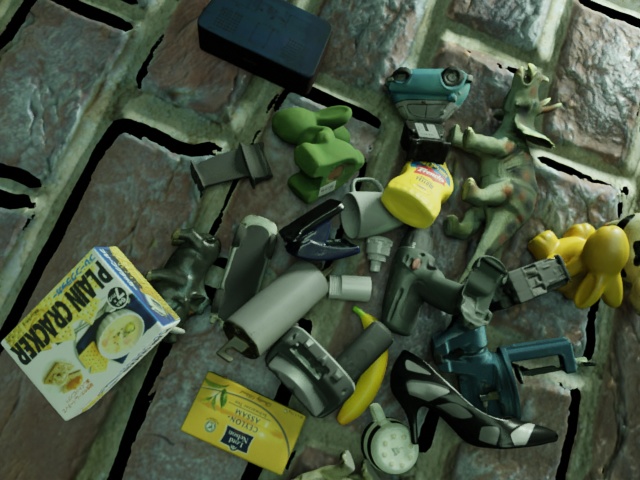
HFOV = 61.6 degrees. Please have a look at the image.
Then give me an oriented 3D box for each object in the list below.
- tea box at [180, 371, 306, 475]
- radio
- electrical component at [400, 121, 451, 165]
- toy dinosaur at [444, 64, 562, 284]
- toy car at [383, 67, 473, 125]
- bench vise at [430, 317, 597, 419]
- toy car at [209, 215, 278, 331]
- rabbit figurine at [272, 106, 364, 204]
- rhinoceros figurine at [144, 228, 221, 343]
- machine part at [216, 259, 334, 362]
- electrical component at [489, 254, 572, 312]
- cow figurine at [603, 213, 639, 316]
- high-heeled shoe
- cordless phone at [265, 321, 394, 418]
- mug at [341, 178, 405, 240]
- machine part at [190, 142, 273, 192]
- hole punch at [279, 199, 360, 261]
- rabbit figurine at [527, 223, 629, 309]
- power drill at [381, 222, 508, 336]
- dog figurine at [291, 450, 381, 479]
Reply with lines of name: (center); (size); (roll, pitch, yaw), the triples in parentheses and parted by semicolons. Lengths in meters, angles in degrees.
tea box: (-0.118, 0.282, 0.840); (0.170, 0.068, 0.098); (24, 74, -2)
radio: (-0.099, -0.380, 1.001); (0.230, 0.073, 0.131); (25, 74, -3)
electrical component: (0.186, -0.185, 0.972); (0.075, 0.047, 0.119); (7, 38, -4)
toy dinosaur: (0.334, -0.103, 0.975); (0.192, 0.131, 0.404); (7, 82, -6)
toy car: (0.199, -0.263, 1.000); (0.162, 0.109, 0.102); (1, 94, 1)
bench vise: (0.310, 0.197, 0.882); (0.241, 0.129, 0.223); (-11, 86, 8)
toy car: (-0.126, 0.056, 0.901); (0.073, 0.056, 0.201); (18, 76, -9)
rabbit figurine: (-0.010, -0.179, 0.945); (0.159, 0.121, 0.170); (-31, 68, -17)
rhinoceros figurine: (-0.227, 0.072, 0.879); (0.112, 0.073, 0.190); (25, 73, -11)
machine part: (-0.067, 0.106, 0.848); (0.079, 0.079, 0.243); (47, 56, 5)
electrical component: (0.342, 0.079, 0.928); (0.134, 0.115, 0.058); (-18, 77, -13)
cow figurine: (0.585, 0.045, 0.963); (0.085, 0.127, 0.195); (3, 74, -4)
high-heeled shoe: (0.234, 0.245, 0.834); (0.249, 0.086, 0.145); (1, 72, 1)
cordless phone: (0.017, 0.177, 0.862); (0.184, 0.088, 0.146); (-43, 83, -8)
mug: (0.097, -0.057, 0.951); (0.107, 0.081, 0.109); (-4, 70, -22)
machine part: (-0.158, -0.126, 0.949); (0.139, 0.039, 0.084); (-14, 84, -12)
hole punch: (-0.002, -0.003, 0.898); (0.116, 0.142, 0.092); (-29, 105, -5)
rabbit figurine: (0.457, 0.038, 0.924); (0.122, 0.173, 0.162); (1, 72, -12)
power drill: (0.193, 0.053, 0.875); (0.086, 0.207, 0.232); (31, 77, -37)
dog figurine: (-0.005, 0.415, 0.825); (0.191, 0.121, 0.172); (-26, 121, 20)
